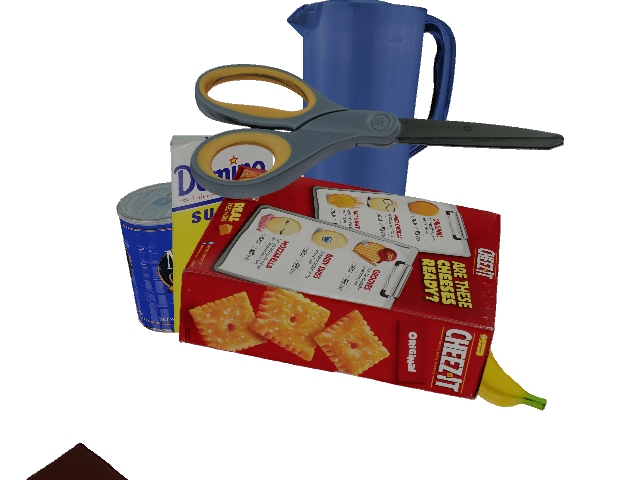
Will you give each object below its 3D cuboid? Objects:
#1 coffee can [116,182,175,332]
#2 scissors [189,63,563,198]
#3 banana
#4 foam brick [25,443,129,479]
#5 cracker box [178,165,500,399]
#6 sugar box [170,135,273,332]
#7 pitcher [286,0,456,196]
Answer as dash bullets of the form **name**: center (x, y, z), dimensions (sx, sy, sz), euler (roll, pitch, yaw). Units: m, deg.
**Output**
- **coffee can**: center (-0.167, 0.018, 1.202), dimensions (0.103, 0.140, 0.103), euler (-5, 26, 2)
- **scissors**: center (0.018, -0.046, 0.566), dimensions (0.202, 0.096, 0.016), euler (17, -31, 15)
- **banana**: center (0.182, 0.126, 1.167), dimensions (0.069, 0.037, 0.198), euler (11, 27, -16)
- **foam brick**: center (-0.096, 0.137, 0.460), dimensions (0.078, 0.051, 0.052), euler (27, 45, 34)
- **cracker box**: center (0.020, 0.027, 0.791), dimensions (0.214, 0.072, 0.164), euler (11, 32, 5)
- **sugar box**: center (-0.089, -0.006, 0.968), dimensions (0.093, 0.176, 0.048), euler (-1, 15, -5)
- **pitcher**: center (0.051, -0.136, 1.149), dimensions (0.149, 0.243, 0.144), euler (7, 11, 26)
